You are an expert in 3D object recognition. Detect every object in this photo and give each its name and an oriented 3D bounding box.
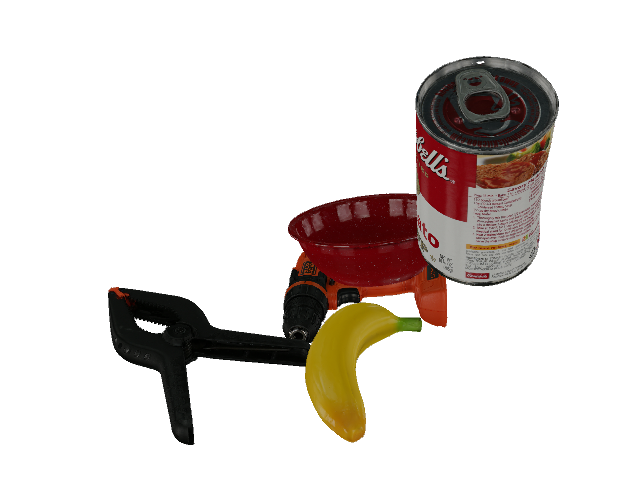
[{"bbox_3d":[0.024,0.088,0.809,0.070,0.037,0.197,7,23,17],"label":"banana"},{"bbox_3d":[-0.120,0.097,1.003,0.164,0.036,0.210,-23,42,-35],"label":"clamp"},{"bbox_3d":[0.052,0.003,1.018,0.162,0.055,0.162,-7,17,2],"label":"bowl"},{"bbox_3d":[0.083,-0.033,0.546,0.068,0.068,0.102,0,-41,6],"label":"soup can"},{"bbox_3d":[0.052,0.063,1.233,0.188,0.057,0.184,1,28,6],"label":"power drill"}]
